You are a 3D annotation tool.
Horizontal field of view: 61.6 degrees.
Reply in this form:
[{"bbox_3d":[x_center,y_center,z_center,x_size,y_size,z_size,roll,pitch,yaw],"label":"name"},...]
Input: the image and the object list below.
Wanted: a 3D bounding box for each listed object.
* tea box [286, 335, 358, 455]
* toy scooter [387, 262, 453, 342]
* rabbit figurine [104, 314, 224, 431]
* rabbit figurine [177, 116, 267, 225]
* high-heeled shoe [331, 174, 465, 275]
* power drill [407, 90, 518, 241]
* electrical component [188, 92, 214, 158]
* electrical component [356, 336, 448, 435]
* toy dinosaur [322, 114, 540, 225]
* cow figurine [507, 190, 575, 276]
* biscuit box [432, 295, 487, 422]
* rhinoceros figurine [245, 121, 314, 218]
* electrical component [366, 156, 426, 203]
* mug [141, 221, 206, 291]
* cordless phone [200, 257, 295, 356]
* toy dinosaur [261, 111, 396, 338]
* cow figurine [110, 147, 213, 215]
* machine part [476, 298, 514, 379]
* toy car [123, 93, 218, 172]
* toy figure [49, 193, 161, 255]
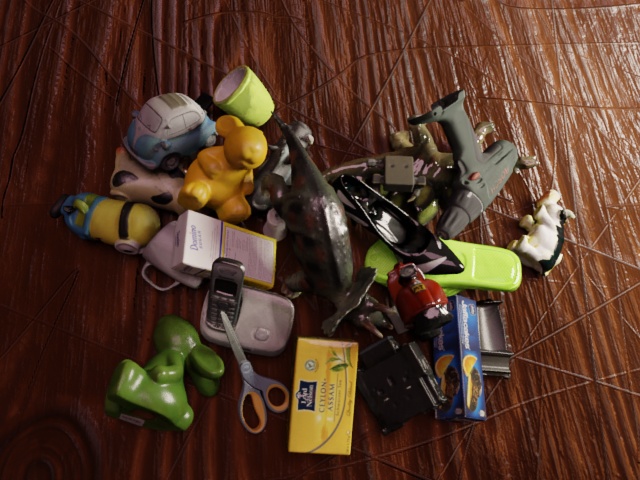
[{"bbox_3d":[0.002,0.236,0.832,0.098,0.068,0.169,4,85,-7],"label":"tea box"},{"bbox_3d":[0.150,0.086,0.847,0.075,0.183,0.135,-22,71,1],"label":"toy scooter"},{"bbox_3d":[-0.226,0.191,0.820,0.159,0.121,0.170,17,51,-5],"label":"rabbit figurine"},{"bbox_3d":[-0.137,-0.126,0.878,0.122,0.173,0.162,27,52,-21],"label":"rabbit figurine"},{"bbox_3d":[0.131,-0.030,0.895,0.249,0.145,0.086,23,65,20],"label":"high-heeled shoe"},{"bbox_3d":[0.238,-0.140,0.928,0.232,0.086,0.207,-38,98,-24],"label":"power drill"},{"bbox_3d":[-0.248,-0.226,1.028,0.075,0.047,0.119,28,65,4],"label":"electrical component"},{"bbox_3d":[0.121,0.224,0.858,0.115,0.058,0.134,-34,73,12],"label":"electrical component"},{"bbox_3d":[0.192,-0.133,1.025,0.472,0.105,0.198,-1,70,-4],"label":"toy dinosaur"},{"bbox_3d":[0.436,-0.017,1.027,0.098,0.068,0.167,36,70,2],"label":"cow figurine"},{"bbox_3d":[0.229,0.196,0.898,0.062,0.059,0.202,19,61,-36],"label":"biscuit box"},{"bbox_3d":[-0.081,-0.132,0.979,0.073,0.112,0.190,29,74,7],"label":"rhinoceros figurine"},{"bbox_3d":[0.135,-0.107,0.952,0.102,0.045,0.078,-3,61,-1],"label":"electrical component"},{"bbox_3d":[-0.239,0.040,0.901,0.107,0.081,0.109,39,79,1],"label":"mug"},{"bbox_3d":[-0.107,0.094,0.832,0.147,0.184,0.089,14,48,-2],"label":"cordless phone"},{"bbox_3d":[0.001,-0.010,0.856,0.131,0.192,0.404,-27,108,-27],"label":"toy dinosaur"},{"bbox_3d":[-0.269,-0.087,0.947,0.195,0.085,0.127,7,60,-8],"label":"cow figurine"},{"bbox_3d":[0.295,0.170,0.944,0.084,0.039,0.139,5,68,0],"label":"machine part"},{"bbox_3d":[-0.253,-0.196,0.919,0.162,0.102,0.109,-32,65,-30],"label":"toy car"},{"bbox_3d":[-0.358,-0.035,0.903,0.180,0.089,0.082,21,22,11],"label":"toy figure"}]
